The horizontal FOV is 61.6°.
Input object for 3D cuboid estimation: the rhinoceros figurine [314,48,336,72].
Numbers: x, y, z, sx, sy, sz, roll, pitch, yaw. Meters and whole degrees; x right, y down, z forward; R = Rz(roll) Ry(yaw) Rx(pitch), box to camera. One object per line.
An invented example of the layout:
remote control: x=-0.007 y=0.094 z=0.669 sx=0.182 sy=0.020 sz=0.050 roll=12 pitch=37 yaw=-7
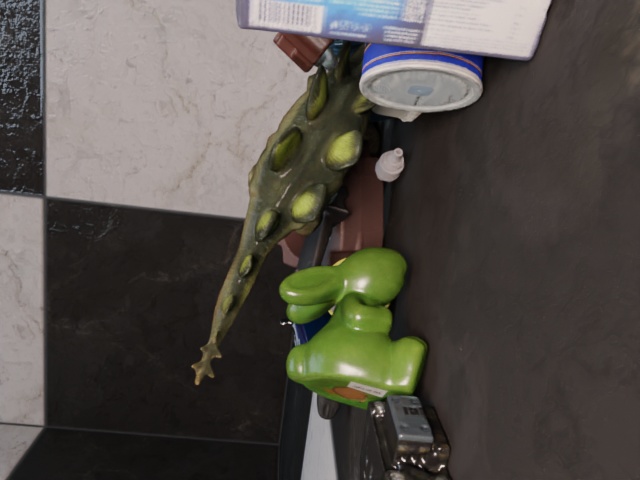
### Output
rhinoceros figurine: x=0.020 y=-0.330 z=0.920 sx=0.190 sy=0.073 sz=0.112 roll=59 pitch=172 yaw=-15

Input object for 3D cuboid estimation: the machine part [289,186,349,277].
machine part: x=-0.001 y=-0.002 z=0.692 sx=0.084 sy=0.039 sz=0.139 roll=-25 pitch=42 yaw=57

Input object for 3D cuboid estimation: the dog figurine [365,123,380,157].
dog figurine: x=0.065 y=-0.223 z=0.977 sx=0.191 sy=0.121 sz=0.172 roll=-164 pitch=76 yaw=-71

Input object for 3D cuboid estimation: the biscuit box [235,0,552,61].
biscuit box: x=0.047 y=-0.168 z=0.363 sx=0.063 sy=0.203 sz=0.059 roll=-88 pitch=5 yaw=-53

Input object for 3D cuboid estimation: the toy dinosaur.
toy dinosaur: x=-0.020 y=-0.076 z=0.571 sx=0.198 sy=0.105 sz=0.471 roll=141 pitch=152 yaw=-77

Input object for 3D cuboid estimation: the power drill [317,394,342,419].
power drill: x=0.022 y=0.171 z=0.962 sx=0.207 sy=0.086 sz=0.231 roll=-84 pitch=5 yaw=-59

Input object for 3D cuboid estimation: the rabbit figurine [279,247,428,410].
rabbit figurine: x=0.037 y=0.084 z=0.583 sx=0.121 sy=0.159 sz=0.170 roll=86 pitch=-163 yaw=-57

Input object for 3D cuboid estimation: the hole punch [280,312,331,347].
hole punch: x=0.021 y=0.129 z=0.771 sx=0.092 sy=0.142 sz=0.116 roll=100 pitch=161 yaw=-54

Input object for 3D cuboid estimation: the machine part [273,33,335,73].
machine part: x=0.020 y=-0.279 z=0.618 sx=0.179 sy=0.056 sz=0.179 roll=-48 pitch=13 yaw=14

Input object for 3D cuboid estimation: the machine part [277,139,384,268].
machine part: x=0.009 y=-0.055 z=0.829 sx=0.202 sy=0.087 sz=0.200 roll=4 pitch=95 yaw=58

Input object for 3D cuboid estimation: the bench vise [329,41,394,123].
bench vise: x=0.054 y=-0.297 z=0.774 sx=0.224 sy=0.129 sz=0.240 roll=-57 pitch=-40 yaw=-48

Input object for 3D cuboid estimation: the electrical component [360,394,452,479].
electrical component: x=0.071 y=0.208 z=0.473 sx=0.115 sy=0.058 sz=0.134 roll=-106 pitch=22 yaw=-73
